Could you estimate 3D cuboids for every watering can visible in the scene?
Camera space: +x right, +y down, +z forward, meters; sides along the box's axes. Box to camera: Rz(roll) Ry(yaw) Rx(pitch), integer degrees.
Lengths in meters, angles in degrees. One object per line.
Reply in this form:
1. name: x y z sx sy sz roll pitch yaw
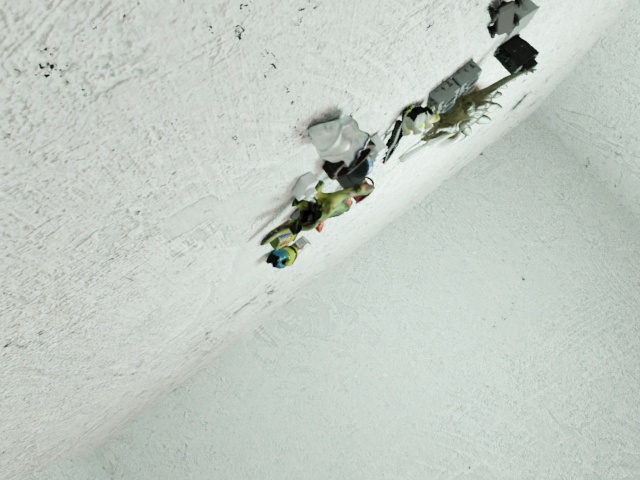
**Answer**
1. watering can: 0.509 -0.431 2.194 0.344 0.104 0.227 -26 -178 29

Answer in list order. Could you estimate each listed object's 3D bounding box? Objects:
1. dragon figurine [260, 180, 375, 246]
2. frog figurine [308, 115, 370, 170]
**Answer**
1. dragon figurine: 0.005 -0.086 1.703 0.405 0.124 0.243 -32 160 32
2. frog figurine: 0.030 -0.261 1.306 0.159 0.125 0.135 14 146 -30
